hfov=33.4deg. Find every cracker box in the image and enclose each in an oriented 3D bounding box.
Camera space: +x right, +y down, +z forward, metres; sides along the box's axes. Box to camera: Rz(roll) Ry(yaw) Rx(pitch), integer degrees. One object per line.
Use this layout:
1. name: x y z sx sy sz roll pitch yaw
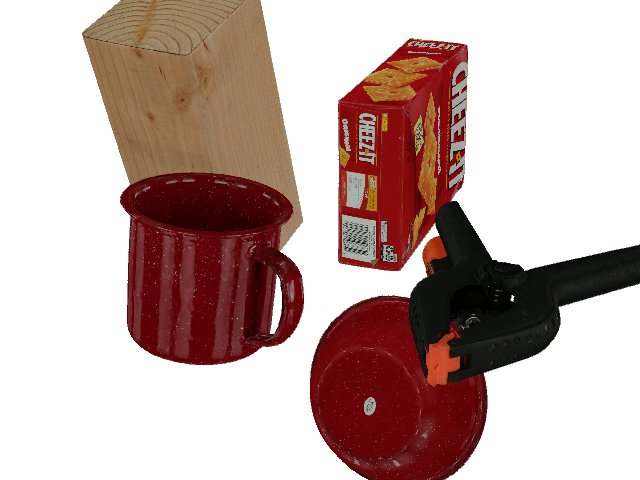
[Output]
1. cracker box: 0.085 -0.089 1.040 0.072 0.164 0.213 10 28 21

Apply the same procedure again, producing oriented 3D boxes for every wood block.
1. wood block: -0.085 -0.075 0.768 0.090 0.206 0.090 15 47 27

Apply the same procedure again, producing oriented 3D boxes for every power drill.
1. power drill: 0.144 0.108 1.138 0.057 0.188 0.184 -1 24 -2

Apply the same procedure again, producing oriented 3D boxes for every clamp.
1. clamp: 0.110 0.029 0.699 0.165 0.036 0.209 17 31 33

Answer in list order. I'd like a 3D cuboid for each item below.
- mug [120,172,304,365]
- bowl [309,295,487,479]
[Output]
1. mug: -0.055 0.019 0.584 0.117 0.081 0.093 22 27 33
2. bowl: 0.050 0.127 0.862 0.162 0.162 0.055 0 3 29
